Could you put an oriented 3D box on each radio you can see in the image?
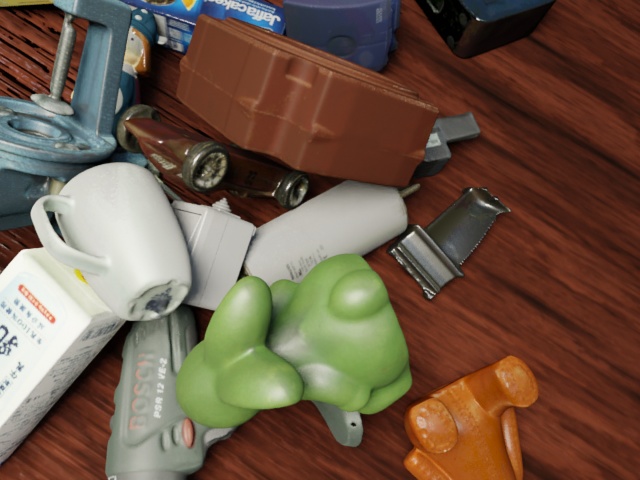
[{"bbox_3d":[0.177,-0.349,0.678,0.131,0.073,0.229,-28,77,-16],"label":"radio"}]

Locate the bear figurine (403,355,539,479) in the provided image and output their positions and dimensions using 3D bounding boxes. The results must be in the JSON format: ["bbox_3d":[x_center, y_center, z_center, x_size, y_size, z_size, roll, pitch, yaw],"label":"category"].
[{"bbox_3d":[0.151,0.217,0.460,0.120,0.132,0.196,-20,70,-13],"label":"bear figurine"}]

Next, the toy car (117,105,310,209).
[{"bbox_3d":[-0.085,-0.062,0.459,0.089,0.202,0.053,32,102,21],"label":"toy car"}]

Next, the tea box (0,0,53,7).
[{"bbox_3d":[-0.290,-0.302,0.555,0.170,0.068,0.098,3,69,19],"label":"tea box"}]

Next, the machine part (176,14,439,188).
[{"bbox_3d":[-0.009,-0.130,0.494,0.201,0.087,0.201,2,28,-41],"label":"machine part"}]

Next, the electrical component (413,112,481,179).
[{"bbox_3d":[0.113,-0.112,0.601,0.119,0.047,0.075,-18,76,-15],"label":"electrical component"}]

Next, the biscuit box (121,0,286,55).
[{"bbox_3d":[-0.136,-0.245,0.598,0.203,0.059,0.063,17,70,-4],"label":"biscuit box"}]

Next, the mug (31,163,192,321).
[{"bbox_3d":[-0.146,0.004,0.392,0.081,0.109,0.107,-45,63,15],"label":"mug"}]

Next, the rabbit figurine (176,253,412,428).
[{"bbox_3d":[-0.026,0.089,0.389,0.170,0.159,0.121,-25,74,-4],"label":"rabbit figurine"}]

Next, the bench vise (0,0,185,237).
[{"bbox_3d":[-0.197,-0.098,0.442,0.129,0.223,0.240,33,113,28],"label":"bench vise"}]

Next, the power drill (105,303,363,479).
[{"bbox_3d":[-0.073,0.159,0.459,0.207,0.086,0.232,-10,62,-8],"label":"power drill"}]

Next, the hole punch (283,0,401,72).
[{"bbox_3d":[0.024,-0.235,0.588,0.116,0.142,0.092,25,68,14],"label":"hole punch"}]

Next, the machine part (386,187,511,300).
[{"bbox_3d":[0.140,-0.007,0.576,0.139,0.039,0.084,-39,82,-18],"label":"machine part"}]

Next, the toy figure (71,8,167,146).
[{"bbox_3d":[-0.204,-0.164,0.544,0.064,0.058,0.154,21,91,-39],"label":"toy figure"}]

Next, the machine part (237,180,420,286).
[{"bbox_3d":[-0.001,-0.002,0.530,0.243,0.079,0.079,-29,79,-18],"label":"machine part"}]
